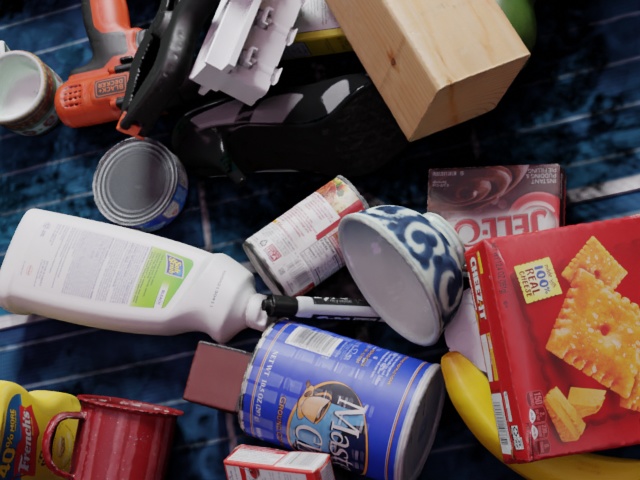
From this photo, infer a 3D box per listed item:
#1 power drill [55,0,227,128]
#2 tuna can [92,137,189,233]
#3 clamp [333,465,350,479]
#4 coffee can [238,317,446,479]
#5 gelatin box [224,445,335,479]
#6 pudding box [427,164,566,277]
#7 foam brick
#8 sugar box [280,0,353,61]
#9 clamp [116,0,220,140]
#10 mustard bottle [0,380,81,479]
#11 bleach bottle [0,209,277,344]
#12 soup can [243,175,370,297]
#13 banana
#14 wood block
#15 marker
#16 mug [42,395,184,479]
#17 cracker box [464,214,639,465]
[{"bbox_3d":[-0.170,-0.207,1.025,0.184,0.057,0.187,-9,74,13],"label":"power drill"},{"bbox_3d":[-0.167,-0.051,0.997,0.086,0.033,0.086,-4,75,15],"label":"tuna can"},{"bbox_3d":[0.008,0.237,0.871,0.172,0.039,0.120,22,84,28],"label":"clamp"},{"bbox_3d":[0.019,0.130,0.859,0.140,0.102,0.103,15,81,19],"label":"coffee can"},{"bbox_3d":[-0.028,0.203,0.842,0.089,0.030,0.073,-1,109,32],"label":"gelatin box"},{"bbox_3d":[0.146,-0.014,0.889,0.114,0.039,0.090,-2,76,22],"label":"pudding box"},{"bbox_3d":[-0.072,0.120,0.903,0.051,0.078,0.053,10,78,20],"label":"foam brick"},{"bbox_3d":[0.006,-0.220,0.984,0.176,0.048,0.093,-4,76,12],"label":"sugar box"},{"bbox_3d":[-0.129,-0.192,0.943,0.210,0.036,0.165,-63,29,10],"label":"clamp"},{"bbox_3d":[-0.264,0.166,0.886,0.058,0.191,0.096,5,77,17],"label":"mustard bottle"},{"bbox_3d":[-0.160,0.045,0.956,0.251,0.068,0.102,14,77,17],"label":"bleach bottle"},{"bbox_3d":[-0.006,0.001,0.907,0.102,0.068,0.068,-35,69,-9],"label":"soup can"},{"bbox_3d":[0.174,0.154,0.824,0.198,0.037,0.069,24,84,0],"label":"banana"},{"bbox_3d":[0.070,-0.198,0.878,0.090,0.091,0.206,-23,74,-20],"label":"wood block"},{"bbox_3d":[0.008,0.057,0.886,0.120,0.020,0.020,5,73,-25],"label":"marker"},{"bbox_3d":[-0.178,0.178,0.905,0.093,0.117,0.081,1,79,56],"label":"mug"},{"bbox_3d":[0.229,0.067,0.786,0.213,0.072,0.164,-8,80,-6],"label":"cracker box"}]
